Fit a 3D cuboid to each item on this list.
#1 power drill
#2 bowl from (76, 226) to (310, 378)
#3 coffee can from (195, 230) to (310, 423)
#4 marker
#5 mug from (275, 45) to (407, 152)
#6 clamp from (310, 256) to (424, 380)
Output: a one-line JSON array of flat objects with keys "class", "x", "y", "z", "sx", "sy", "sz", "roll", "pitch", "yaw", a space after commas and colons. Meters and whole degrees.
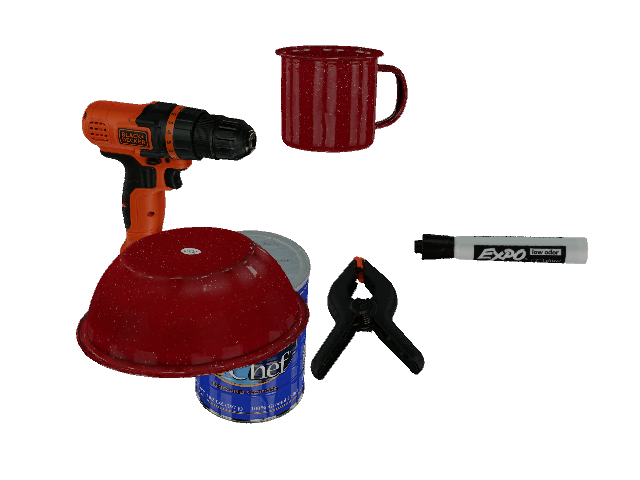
[{"class": "power drill", "x": -0.146, "y": -0.049, "z": 1.080, "sx": 0.185, "sy": 0.188, "sz": 0.057, "roll": 10, "pitch": 30, "yaw": 21}, {"class": "bowl", "x": -0.089, "y": 0.032, "z": 0.733, "sx": 0.162, "sy": 0.055, "sz": 0.162, "roll": -2, "pitch": 22, "yaw": 1}, {"class": "coffee can", "x": -0.063, "y": 0.077, "z": 0.952, "sx": 0.103, "sy": 0.140, "sz": 0.103, "roll": 2, "pitch": 34, "yaw": -1}, {"class": "marker", "x": 0.128, "y": 0.006, "z": 0.760, "sx": 0.121, "sy": 0.020, "sz": 0.020, "roll": 2, "pitch": 0, "yaw": 6}, {"class": "mug", "x": 0.019, "y": -0.123, "z": 0.924, "sx": 0.117, "sy": 0.081, "sz": 0.093, "roll": -4, "pitch": 17, "yaw": -15}, {"class": "clamp", "x": 0.058, "y": 0.088, "z": 1.187, "sx": 0.120, "sy": 0.171, "sz": 0.039, "roll": 7, "pitch": -43, "yaw": 3}]
